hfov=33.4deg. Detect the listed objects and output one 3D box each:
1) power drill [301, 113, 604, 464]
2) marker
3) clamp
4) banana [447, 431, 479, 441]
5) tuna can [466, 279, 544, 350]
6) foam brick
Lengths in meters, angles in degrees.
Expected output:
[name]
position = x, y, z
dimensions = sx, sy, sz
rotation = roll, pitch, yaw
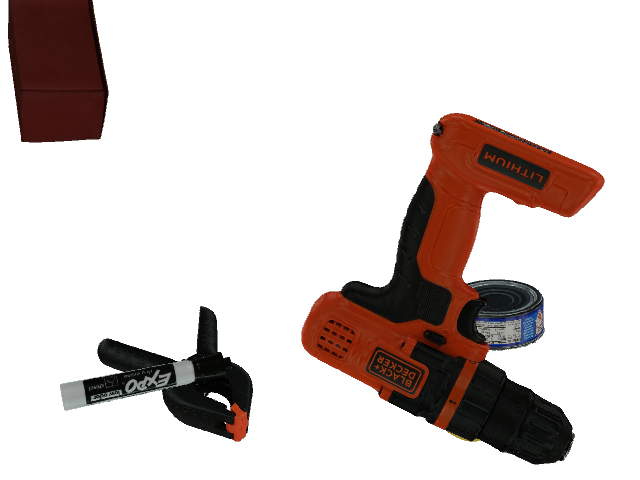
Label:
[power drill]
position = 0.100, 0.029, 0.662
dimensions = 0.184, 0.188, 0.057
rotation = 26, 11, 7
[marker]
position = -0.122, 0.099, 0.756
dimensions = 0.121, 0.020, 0.020
rotation = -10, 3, -16
[clamp]
position = -0.108, 0.117, 0.968
dimensions = 0.120, 0.039, 0.172
rotation = -30, 47, -33
[banana]
position = 0.158, 0.189, 1.276
dimensions = 0.069, 0.037, 0.198
rotation = 10, 21, -18
[tuna can]
position = 0.158, 0.065, 0.961
dimensions = 0.086, 0.034, 0.086
rotation = -4, 20, 1
[foam brick]
position = -0.165, -0.107, 0.667
dimensions = 0.051, 0.078, 0.053
rotation = -5, -30, -20
